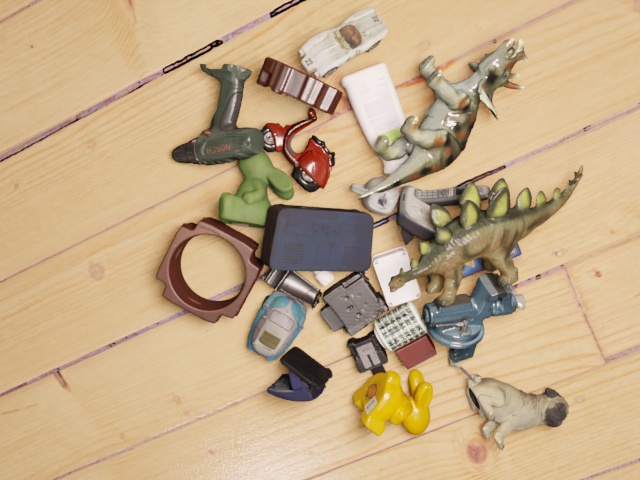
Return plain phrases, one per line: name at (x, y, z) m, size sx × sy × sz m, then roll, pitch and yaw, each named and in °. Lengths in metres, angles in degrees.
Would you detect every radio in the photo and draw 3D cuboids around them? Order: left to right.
radio at (-0.002, -0.003, 1.125) m, size 0.229 × 0.073 × 0.131 m, roll 2°, pitch 100°, yaw -25°

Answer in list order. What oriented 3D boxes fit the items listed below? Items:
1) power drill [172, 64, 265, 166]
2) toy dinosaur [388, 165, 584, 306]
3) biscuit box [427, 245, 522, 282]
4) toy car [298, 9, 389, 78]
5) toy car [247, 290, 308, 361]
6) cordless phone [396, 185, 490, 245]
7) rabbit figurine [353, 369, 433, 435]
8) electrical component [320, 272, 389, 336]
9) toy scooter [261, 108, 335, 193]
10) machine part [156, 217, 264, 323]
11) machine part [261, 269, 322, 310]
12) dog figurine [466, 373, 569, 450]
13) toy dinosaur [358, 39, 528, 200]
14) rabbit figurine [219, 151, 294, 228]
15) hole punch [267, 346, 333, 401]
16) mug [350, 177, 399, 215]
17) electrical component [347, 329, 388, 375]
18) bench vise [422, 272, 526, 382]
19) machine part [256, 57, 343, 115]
power drill at (-0.219, -0.259, 1.125) m, size 0.232 × 0.086 × 0.207 m, roll 8°, pitch 89°, yaw 30°
toy dinosaur at (0.327, -0.012, 1.036) m, size 0.471 × 0.105 × 0.198 m, roll -21°, pitch 115°, yaw -18°
biscuit box at (0.324, 0.038, 1.159) m, size 0.203 × 0.059 × 0.062 m, roll -23°, pitch 97°, yaw 7°
toy car at (0.048, -0.396, 1.082) m, size 0.202 × 0.056 × 0.073 m, roll -35°, pitch 90°, yaw -17°
toy car at (-0.104, 0.200, 1.199) m, size 0.109 × 0.103 × 0.161 m, roll 33°, pitch 98°, yaw -1°
cordless phone at (0.255, -0.062, 1.095) m, size 0.184 × 0.147 × 0.088 m, roll -8°, pitch 118°, yaw 19°
rabbit figurine at (0.184, 0.368, 1.215) m, size 0.173 × 0.122 × 0.162 m, roll 37°, pitch 91°, yaw -17°
electrical component at (0.070, 0.144, 1.198) m, size 0.134 × 0.058 × 0.115 m, roll -37°, pitch 93°, yaw 9°
toy scooter at (-0.031, -0.199, 1.140) m, size 0.135 × 0.075 × 0.184 m, roll -45°, pitch 97°, yaw -3°
machine part at (-0.241, 0.065, 1.194) m, size 0.201 × 0.087 × 0.201 m, roll 28°, pitch 100°, yaw 1°
machine part at (-0.056, 0.098, 1.201) m, size 0.139 × 0.039 × 0.084 m, roll 37°, pitch 74°, yaw -4°
dog figurine at (0.440, 0.350, 1.195) m, size 0.191 × 0.121 × 0.172 m, roll -24°, pitch 100°, yaw -6°
toy dinosaur at (0.242, -0.218, 1.066) m, size 0.192 × 0.131 × 0.404 m, roll 29°, pitch 99°, yaw -21°
rabbit figurine at (-0.135, -0.115, 1.144) m, size 0.159 × 0.121 × 0.170 m, roll 6°, pitch 85°, yaw 0°
hole punch at (-0.045, 0.314, 1.202) m, size 0.116 × 0.142 × 0.092 m, roll 32°, pitch 99°, yaw 12°
mug at (0.118, -0.096, 1.129) m, size 0.109 × 0.107 × 0.080 m, roll 26°, pitch 99°, yaw -2°
electrical component at (0.116, 0.270, 1.221) m, size 0.075 × 0.048 × 0.119 m, roll -20°, pitch 96°, yaw 8°
bench vise at (0.322, 0.181, 1.152) m, size 0.224 × 0.129 × 0.240 m, roll -15°, pitch 129°, yaw -17°
machine part at (-0.039, -0.305, 1.077) m, size 0.179 × 0.179 × 0.056 m, roll 24°, pitch 104°, yaw 0°
